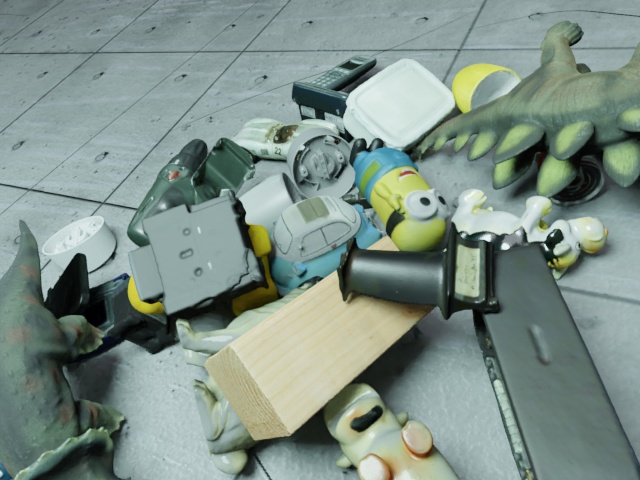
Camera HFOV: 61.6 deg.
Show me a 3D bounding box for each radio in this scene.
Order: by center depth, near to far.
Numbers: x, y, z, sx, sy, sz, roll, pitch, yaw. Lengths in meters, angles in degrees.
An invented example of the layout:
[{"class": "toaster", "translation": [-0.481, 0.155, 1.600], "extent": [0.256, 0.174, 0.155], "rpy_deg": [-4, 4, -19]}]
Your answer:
[{"class": "radio", "translation": [0.191, 0.128, 0.468], "extent": [0.073, 0.130, 0.230], "rpy_deg": [-12, 45, 10]}]

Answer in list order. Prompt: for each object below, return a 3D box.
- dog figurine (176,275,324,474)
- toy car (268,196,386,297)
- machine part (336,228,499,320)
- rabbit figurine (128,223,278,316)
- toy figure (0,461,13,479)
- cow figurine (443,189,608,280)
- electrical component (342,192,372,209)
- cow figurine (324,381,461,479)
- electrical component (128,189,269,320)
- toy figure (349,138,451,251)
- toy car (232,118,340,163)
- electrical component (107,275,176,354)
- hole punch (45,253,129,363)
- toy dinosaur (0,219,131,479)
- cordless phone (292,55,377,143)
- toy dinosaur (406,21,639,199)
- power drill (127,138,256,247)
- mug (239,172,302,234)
[{"class": "dog figurine", "translation": [-0.043, 0.138, 0.581], "extent": [0.191, 0.121, 0.172], "rpy_deg": [-13, 77, -16]}, {"class": "toy car", "translation": [-0.001, -0.002, 0.684], "extent": [0.162, 0.102, 0.109], "rpy_deg": [-25, 45, -1]}, {"class": "machine part", "translation": [0.086, 0.028, 0.481], "extent": [0.139, 0.039, 0.084], "rpy_deg": [1, 58, 10]}, {"class": "rabbit figurine", "translation": [-0.158, 0.032, 0.674], "extent": [0.173, 0.121, 0.163], "rpy_deg": [-21, 35, -23]}, {"class": "toy figure", "translation": [-0.403, 0.229, 0.647], "extent": [0.155, 0.057, 0.064], "rpy_deg": [38, 107, 40]}, {"class": "cow figurine", "translation": [0.232, 0.002, 0.617], "extent": [0.168, 0.068, 0.098], "rpy_deg": [12, 59, 33]}, {"class": "electrical component", "translation": [0.078, -0.076, 0.780], "extent": [0.094, 0.021, 0.063], "rpy_deg": [-9, 46, 13]}, {"class": "cow figurine", "translation": [0.074, 0.204, 0.462], "extent": [0.085, 0.127, 0.195], "rpy_deg": [-35, 60, -12]}, {"class": "electrical component", "translation": [-0.135, 0.021, 0.584], "extent": [0.134, 0.058, 0.115], "rpy_deg": [-22, 72, 0]}, {"class": "toy figure", "translation": [0.101, -0.059, 0.698], "extent": [0.082, 0.089, 0.180], "rpy_deg": [-23, 50, -15]}, {"class": "toy car", "translation": [-0.063, -0.165, 0.894], "extent": [0.202, 0.056, 0.073], "rpy_deg": [9, 52, 26]}, {"class": "electrical component", "translation": [-0.230, 0.079, 0.702], "extent": [0.048, 0.074, 0.119], "rpy_deg": [-36, 44, 19]}, {"class": "hole punch", "translation": [-0.315, 0.097, 0.730], "extent": [0.116, 0.092, 0.142], "rpy_deg": [-46, 46, 16]}, {"class": "toy dinosaur", "translation": [-0.289, 0.140, 0.541], "extent": [0.131, 0.192, 0.405], "rpy_deg": [-25, 80, -15]}, {"class": "cordless phone", "translation": [0.058, -0.259, 0.924], "extent": [0.147, 0.088, 0.184], "rpy_deg": [27, 57, 37]}, {"class": "toy dinosaur", "translation": [0.275, -0.150, 0.627], "extent": [0.472, 0.105, 0.198], "rpy_deg": [2, 58, 59]}, {"class": "power drill", "translation": [-0.194, -0.092, 0.821], "extent": [0.207, 0.085, 0.232], "rpy_deg": [-4, 49, 43]}, {"class": "mug", "translation": [-0.083, -0.046, 0.773], "extent": [0.107, 0.080, 0.110], "rpy_deg": [-27, 49, 7]}]
